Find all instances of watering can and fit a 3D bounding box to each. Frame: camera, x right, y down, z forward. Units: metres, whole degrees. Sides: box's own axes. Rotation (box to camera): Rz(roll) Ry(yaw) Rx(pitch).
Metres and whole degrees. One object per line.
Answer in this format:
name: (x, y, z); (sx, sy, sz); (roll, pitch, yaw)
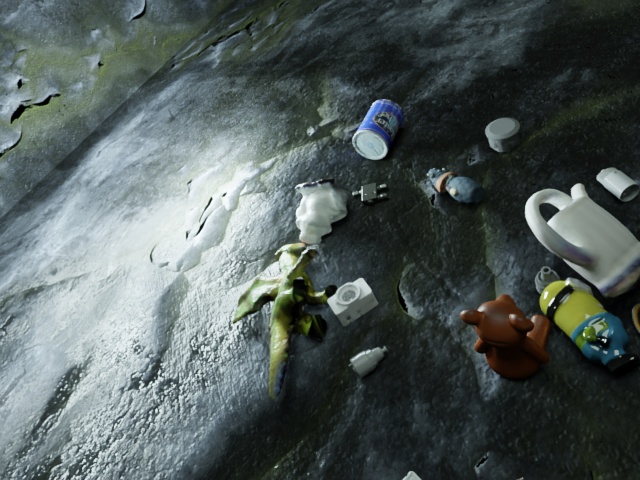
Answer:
watering can: (0.493, -0.016, 0.931); (0.351, 0.102, 0.227); (-18, 60, -47)

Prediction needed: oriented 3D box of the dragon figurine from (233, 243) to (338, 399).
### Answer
dragon figurine: (-0.101, 0.153, 1.154); (0.241, 0.120, 0.419); (-14, 39, 42)

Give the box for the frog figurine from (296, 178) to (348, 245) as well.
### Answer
frog figurine: (0.004, -0.066, 1.308); (0.137, 0.122, 0.160); (-4, 82, 15)
